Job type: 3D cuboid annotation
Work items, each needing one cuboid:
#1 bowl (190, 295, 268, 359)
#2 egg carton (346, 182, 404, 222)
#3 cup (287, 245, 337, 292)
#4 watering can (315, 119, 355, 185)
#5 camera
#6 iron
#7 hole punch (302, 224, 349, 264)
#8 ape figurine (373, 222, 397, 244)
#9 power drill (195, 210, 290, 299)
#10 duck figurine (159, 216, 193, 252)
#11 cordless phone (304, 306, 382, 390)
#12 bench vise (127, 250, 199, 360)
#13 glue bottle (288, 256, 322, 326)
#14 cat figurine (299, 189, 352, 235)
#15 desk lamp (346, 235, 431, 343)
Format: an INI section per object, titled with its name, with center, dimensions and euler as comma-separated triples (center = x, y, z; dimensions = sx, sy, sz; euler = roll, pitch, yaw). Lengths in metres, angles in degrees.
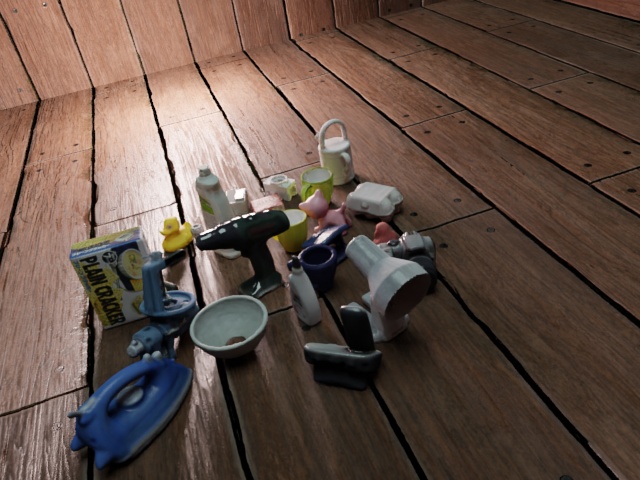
[bowl]
center = -0.186, 0.198, 1.222
dimensions = 0.167, 0.075, 0.167
euler = -7, 35, 5
[egg carton]
center = 0.148, -0.104, 1.573
dimensions = 0.149, 0.069, 0.107
euler = 15, 42, 32
[cup]
center = -0.013, 0.075, 1.336
dimensions = 0.118, 0.095, 0.091
euler = -12, 35, -2
[watering can]
center = 0.039, -0.275, 1.734
dimensions = 0.172, 0.194, 0.101
euler = 19, 44, 35
[camera]
center = 0.204, 0.052, 1.308
dimensions = 0.143, 0.101, 0.136
euler = -11, 35, -1
[iron]
center = -0.350, 0.290, 1.074
dimensions = 0.118, 0.142, 0.259
euler = 15, 42, 32
[hole punch]
center = 0.013, 0.005, 1.432
dimensions = 0.100, 0.091, 0.109
euler = 22, 46, 38
[ape figurine]
center = 0.159, -0.005, 1.408
dimensions = 0.078, 0.092, 0.076
euler = -22, 36, -16
[power drill]
center = -0.165, 0.033, 1.334
dimensions = 0.230, 0.209, 0.075
euler = -31, 39, -27
[duck figurine]
center = -0.401, -0.027, 1.588
dimensions = 0.077, 0.086, 0.105
euler = 18, 44, 35
[cordless phone]
center = 0.038, 0.186, 1.085
dimensions = 0.147, 0.185, 0.094
euler = 2, 36, 17
[bench vise]
center = -0.333, 0.146, 1.206
dimensions = 0.121, 0.220, 0.207
euler = -6, 35, 6
[glue bottle]
center = -0.040, 0.103, 1.234
dimensions = 0.037, 0.173, 0.077
euler = -30, 39, -26
[cat figurine]
center = 0.014, -0.078, 1.527
dimensions = 0.127, 0.118, 0.067
euler = 3, 37, 19
[desk lamp]
center = 0.123, 0.104, 1.155
dimensions = 0.118, 0.214, 0.202
euler = -28, 39, -24
